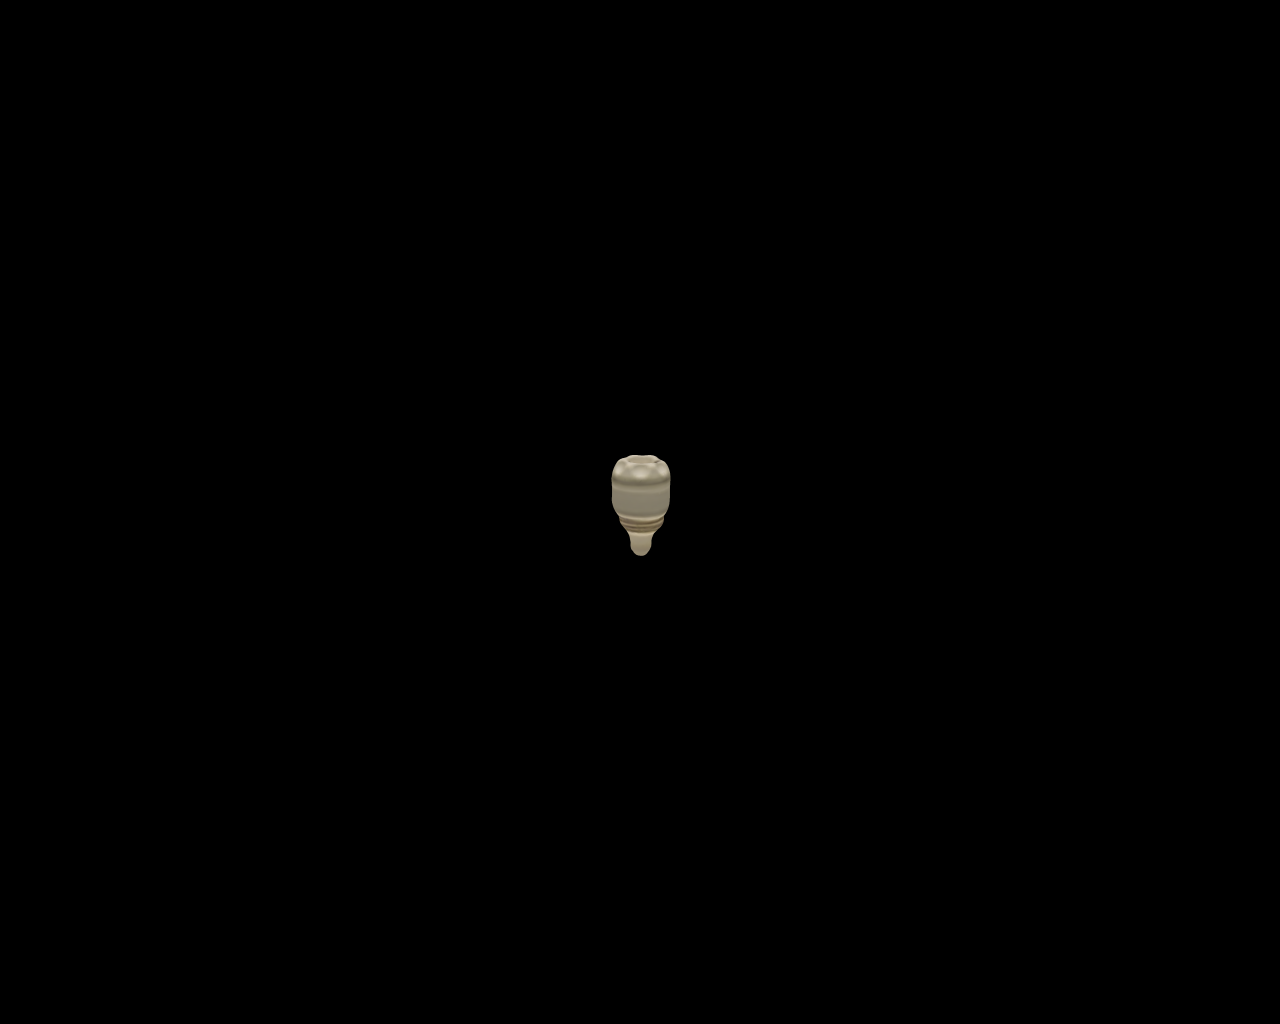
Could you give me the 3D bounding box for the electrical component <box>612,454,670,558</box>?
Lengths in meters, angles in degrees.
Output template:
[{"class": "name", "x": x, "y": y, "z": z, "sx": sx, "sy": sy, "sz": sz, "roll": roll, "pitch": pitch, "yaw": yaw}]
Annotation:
[{"class": "electrical component", "x": 0.001, "y": -0.003, "z": 0.650, "sx": 0.035, "sy": 0.061, "sz": 0.035, "roll": 0, "pitch": 16, "yaw": 0}]
